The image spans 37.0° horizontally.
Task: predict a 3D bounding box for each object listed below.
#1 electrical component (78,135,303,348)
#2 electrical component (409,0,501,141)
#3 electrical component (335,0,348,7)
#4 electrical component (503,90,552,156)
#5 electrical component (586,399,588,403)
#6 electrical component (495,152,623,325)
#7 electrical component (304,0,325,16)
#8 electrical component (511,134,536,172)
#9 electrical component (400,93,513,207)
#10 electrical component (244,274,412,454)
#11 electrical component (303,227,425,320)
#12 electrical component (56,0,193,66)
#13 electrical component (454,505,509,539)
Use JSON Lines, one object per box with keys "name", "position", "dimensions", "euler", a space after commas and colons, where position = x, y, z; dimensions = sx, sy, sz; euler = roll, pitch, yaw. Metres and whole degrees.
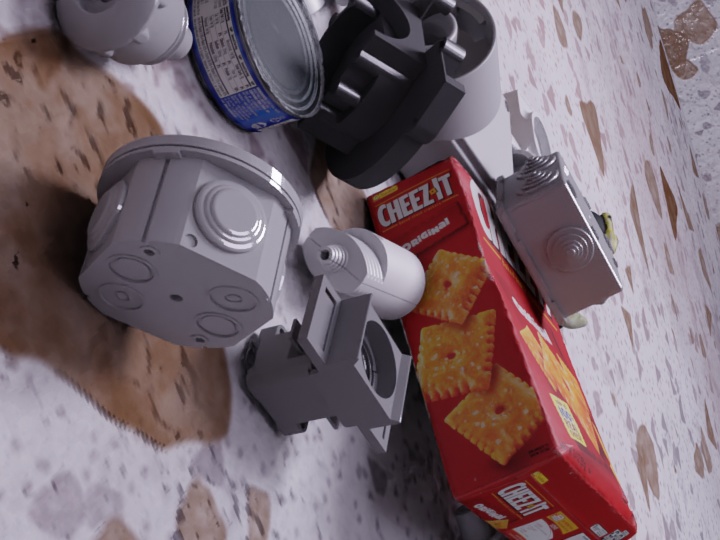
{"name": "electrical component", "position": [-0.065, -0.010, 0.412], "dimensions": [0.080, 0.080, 0.051], "euler": [50, 40, -45]}
{"name": "electrical component", "position": [0.044, -0.136, 0.700], "dimensions": [0.064, 0.099, 0.099], "euler": [84, 6, -57]}
{"name": "electrical component", "position": [-0.002, -0.193, 0.701], "dimensions": [0.040, 0.040, 0.078], "euler": [62, 28, -28]}
{"name": "electrical component", "position": [0.130, -0.101, 0.918], "dimensions": [0.050, 0.056, 0.089], "euler": [35, 46, -56]}
{"name": "electrical component", "position": [0.143, 0.104, 0.836], "dimensions": [0.047, 0.055, 0.055], "euler": [40, 42, -47]}
{"name": "electrical component", "position": [0.132, -0.024, 0.712], "dimensions": [0.099, 0.048, 0.099], "euler": [59, 16, -13]}
{"name": "electrical component", "position": [-0.046, -0.168, 0.591], "dimensions": [0.044, 0.044, 0.065], "euler": [-71, 144, -52]}
{"name": "electrical component", "position": [0.129, -0.052, 0.836], "dimensions": [0.073, 0.052, 0.138], "euler": [48, 4, -42]}
{"name": "electrical component", "position": [0.066, -0.103, 0.778], "dimensions": [0.108, 0.056, 0.108], "euler": [46, 37, -48]}
{"name": "electrical component", "position": [-0.016, 0.047, 0.505], "dimensions": [0.081, 0.064, 0.042], "euler": [59, 28, -34]}
{"name": "electrical component", "position": [0.000, 0.000, 0.591], "dimensions": [0.081, 0.043, 0.043], "euler": [23, 56, -61]}
{"name": "electrical component", "position": [-0.092, -0.106, 0.450], "dimensions": [0.062, 0.048, 0.048], "euler": [25, 54, -68]}
{"name": "electrical component", "position": [0.078, 0.174, 0.665], "dimensions": [0.062, 0.048, 0.048], "euler": [65, 25, -5]}
